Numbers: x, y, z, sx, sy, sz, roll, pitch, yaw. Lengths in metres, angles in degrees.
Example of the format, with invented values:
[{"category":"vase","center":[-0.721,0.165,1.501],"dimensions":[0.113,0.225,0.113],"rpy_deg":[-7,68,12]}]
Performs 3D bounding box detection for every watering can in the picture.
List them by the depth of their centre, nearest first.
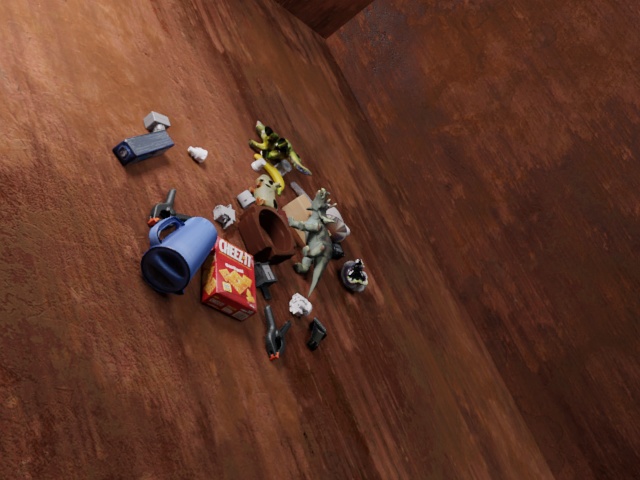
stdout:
[{"category":"watering can","center":[0.007,-0.113,2.252],"dimensions":[0.344,0.103,0.228],"rpy_deg":[37,15,-21]}]

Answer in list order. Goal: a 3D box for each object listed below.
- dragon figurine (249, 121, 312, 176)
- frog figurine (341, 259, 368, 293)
[{"category":"dragon figurine","center":[-0.147,-0.381,2.195],"dimensions":[0.414,0.121,0.243],"rpy_deg":[42,17,17]},{"category":"frog figurine","center":[0.148,0.163,2.235],"dimensions":[0.138,0.123,0.157],"rpy_deg":[55,-13,12]}]
